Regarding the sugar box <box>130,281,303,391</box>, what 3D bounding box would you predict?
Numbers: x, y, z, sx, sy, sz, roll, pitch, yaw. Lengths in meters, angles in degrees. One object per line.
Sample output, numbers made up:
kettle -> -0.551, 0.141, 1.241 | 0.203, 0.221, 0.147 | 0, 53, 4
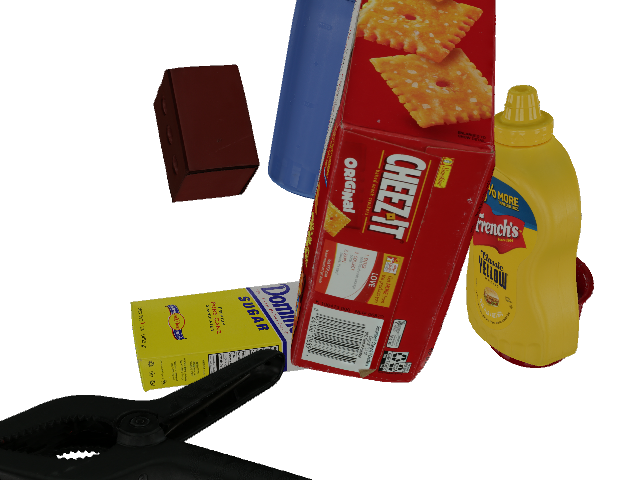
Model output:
sugar box -> -0.087, 0.088, 1.010 | 0.176, 0.048, 0.093 | -9, 35, -9

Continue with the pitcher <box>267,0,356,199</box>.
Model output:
pitcher -> 0.023, -0.170, 1.229 | 0.145, 0.243, 0.149 | 9, 22, -12

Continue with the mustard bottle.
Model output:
mustard bottle -> 0.140, -0.014, 0.742 | 0.058, 0.192, 0.096 | -16, 29, -22

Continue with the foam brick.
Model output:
foam brick -> -0.078, -0.073, 0.722 | 0.051, 0.078, 0.053 | -7, -18, -20

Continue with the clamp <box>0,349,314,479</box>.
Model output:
clamp -> -0.096, 0.110, 0.595 | 0.210, 0.036, 0.164 | -1, 23, -9

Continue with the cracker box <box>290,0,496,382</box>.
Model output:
cracker box -> 0.041, -0.061, 0.542 | 0.072, 0.213, 0.164 | 11, -43, 0

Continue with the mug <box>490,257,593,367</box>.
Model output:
mug -> 0.192, 0.055, 0.988 | 0.093, 0.081, 0.117 | -13, 42, -17
